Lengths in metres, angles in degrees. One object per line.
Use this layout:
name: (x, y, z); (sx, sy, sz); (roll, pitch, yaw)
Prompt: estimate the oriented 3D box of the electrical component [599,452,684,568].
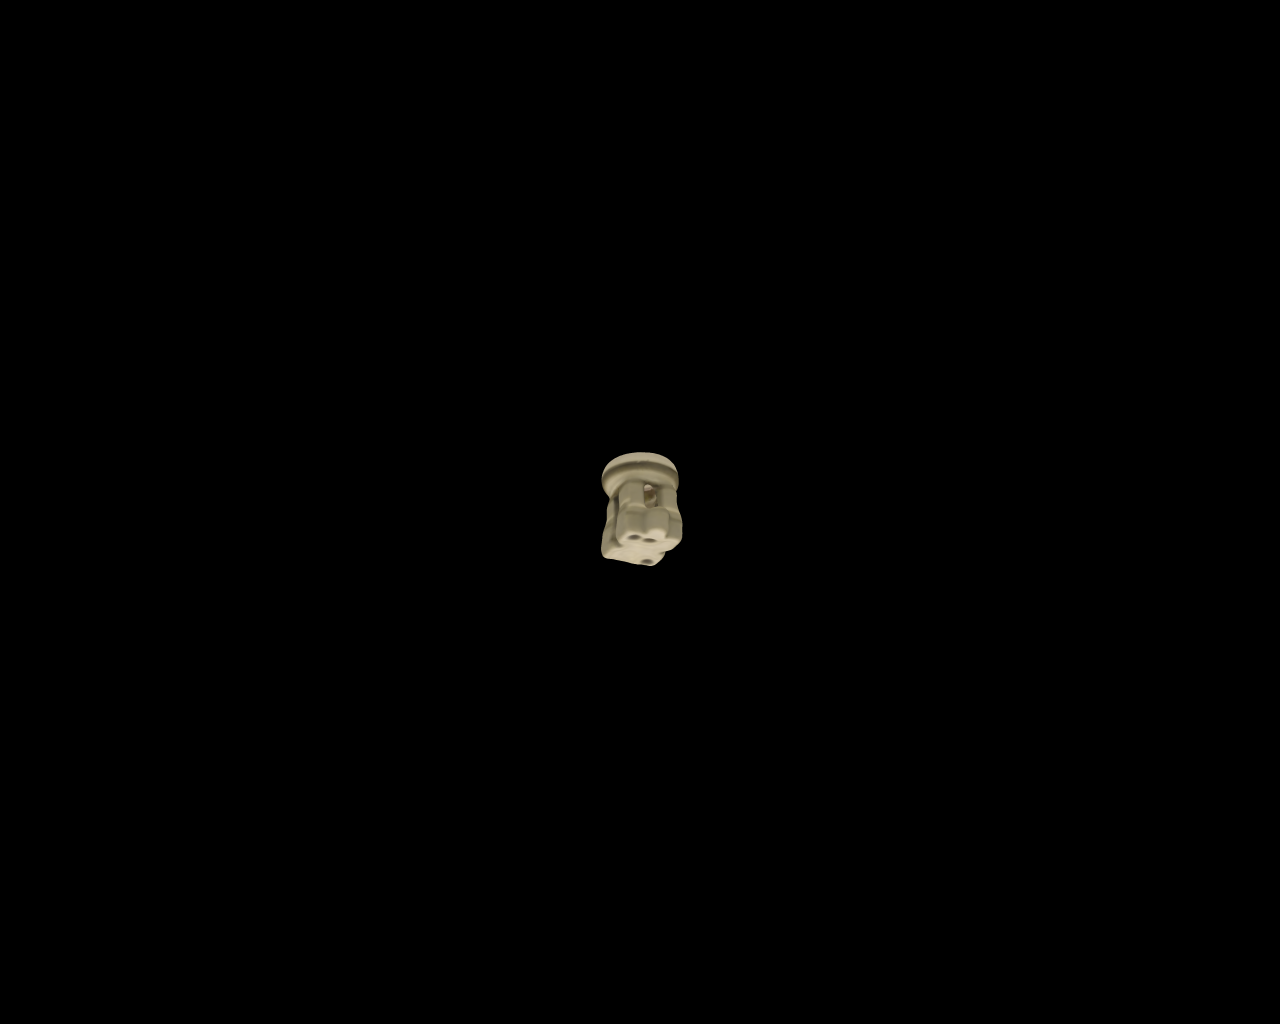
electrical component: (0.001, -0.003, 0.650); (0.048, 0.055, 0.066); (11, -29, -21)
